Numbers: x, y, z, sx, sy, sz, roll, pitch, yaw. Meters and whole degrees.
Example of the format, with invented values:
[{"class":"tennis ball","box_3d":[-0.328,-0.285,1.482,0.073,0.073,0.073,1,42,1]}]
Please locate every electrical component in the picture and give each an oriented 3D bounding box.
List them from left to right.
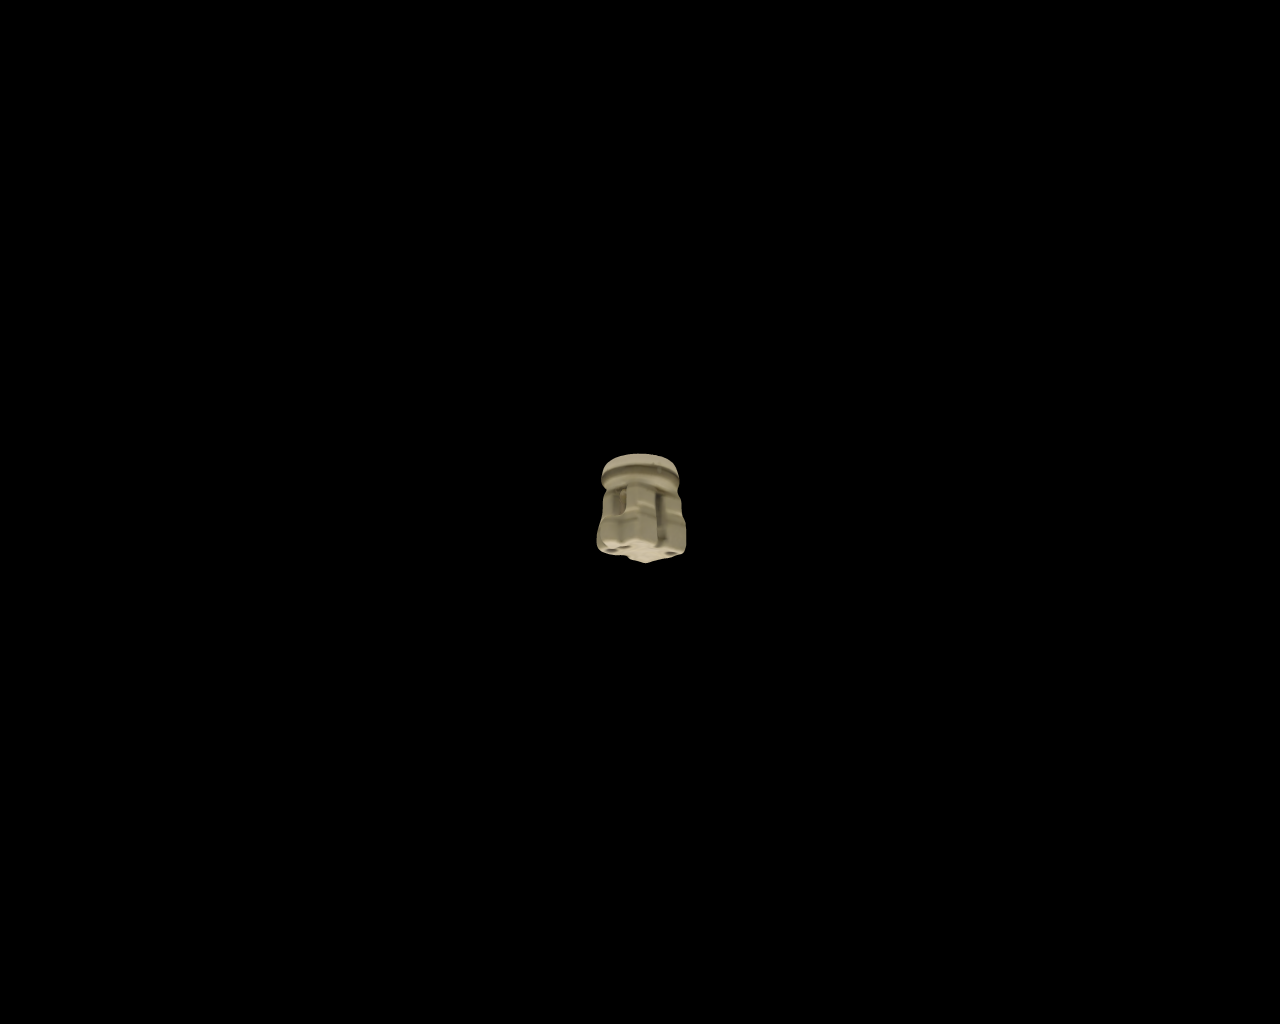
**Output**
[{"class":"electrical component","box_3d":[0.001,-0.003,0.650,0.048,0.055,0.066,-18,-26,41]}]
